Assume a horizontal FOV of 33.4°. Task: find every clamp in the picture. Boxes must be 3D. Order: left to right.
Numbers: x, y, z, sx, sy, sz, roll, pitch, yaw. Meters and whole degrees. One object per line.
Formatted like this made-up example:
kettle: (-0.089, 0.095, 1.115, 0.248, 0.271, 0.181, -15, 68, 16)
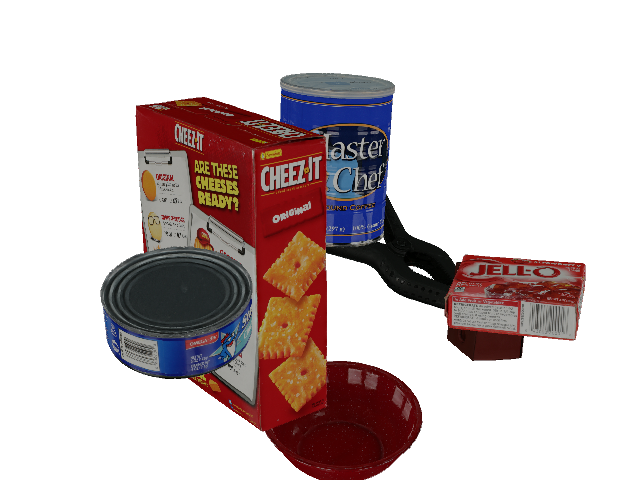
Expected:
clamp: (0.079, 0.017, 1.247, 0.164, 0.036, 0.210, -22, 52, -39)

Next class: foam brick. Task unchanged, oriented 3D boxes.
foam brick: (0.150, 0.062, 0.955, 0.051, 0.078, 0.053, -4, 20, -22)

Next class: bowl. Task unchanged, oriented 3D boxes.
bowl: (0.021, 0.193, 1.078, 0.162, 0.055, 0.162, 0, 33, 0)

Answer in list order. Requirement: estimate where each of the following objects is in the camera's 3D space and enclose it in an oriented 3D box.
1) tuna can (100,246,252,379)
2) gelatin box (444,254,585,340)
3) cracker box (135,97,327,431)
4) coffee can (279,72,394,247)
tuna can: (-0.081, 0.041, 0.612, 0.086, 0.034, 0.086, 1, 33, -1)
gelatin box: (0.137, 0.037, 0.744, 0.089, 0.030, 0.073, 5, 22, 17)
cracker box: (-0.067, 0.011, 0.808, 0.071, 0.214, 0.164, -15, 25, -35)
coffee can: (0.012, -0.075, 0.971, 0.103, 0.140, 0.103, 3, 17, -1)
